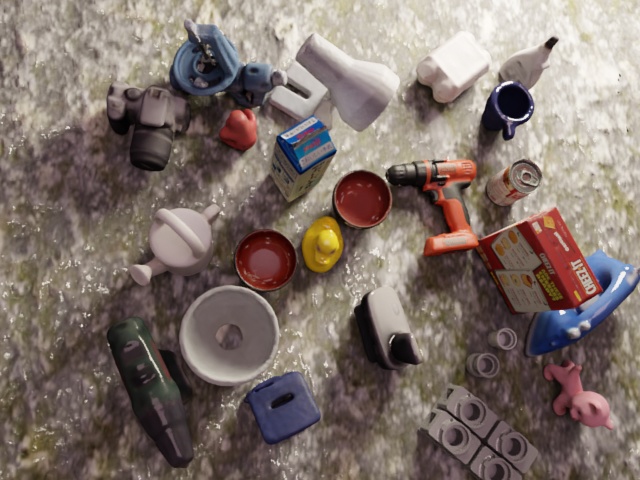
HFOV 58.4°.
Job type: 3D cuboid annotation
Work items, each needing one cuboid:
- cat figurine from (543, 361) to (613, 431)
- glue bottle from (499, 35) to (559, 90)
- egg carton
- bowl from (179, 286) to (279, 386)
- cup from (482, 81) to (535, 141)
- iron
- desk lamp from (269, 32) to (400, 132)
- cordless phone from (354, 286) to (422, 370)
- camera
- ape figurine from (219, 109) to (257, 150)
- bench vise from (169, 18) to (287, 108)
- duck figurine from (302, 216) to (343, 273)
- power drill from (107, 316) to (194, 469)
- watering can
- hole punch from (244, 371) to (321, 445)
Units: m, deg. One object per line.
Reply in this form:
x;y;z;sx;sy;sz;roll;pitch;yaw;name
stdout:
0.482;0.288;1.053;0.067;0.117;0.128;-13;82;-12;cat figurine
0.421;-0.355;1.134;0.037;0.173;0.078;-28;85;-13;glue bottle
0.271;-0.352;1.161;0.150;0.069;0.107;-41;88;-14;egg carton
-0.155;0.165;0.987;0.167;0.074;0.167;2;79;-9;bowl
0.365;-0.244;1.144;0.092;0.095;0.118;7;78;-8;cup
0.502;0.128;1.074;0.258;0.141;0.118;-43;89;-14;iron
0.021;-0.272;1.028;0.203;0.213;0.118;30;76;-3;desk lamp
0.131;0.150;0.983;0.094;0.185;0.147;-19;83;-12;cordless phone
-0.311;-0.200;1.015;0.143;0.100;0.137;10;78;-8;camera
-0.148;-0.209;1.050;0.078;0.092;0.076;-23;84;-13;ape figurine
-0.163;-0.321;1.002;0.207;0.219;0.121;-11;81;-11;bench vise
0.010;0.004;1.041;0.077;0.086;0.104;14;77;-7;duck figurine
-0.251;0.230;0.890;0.076;0.208;0.229;-28;85;-13;power drill
-0.232;0.005;0.943;0.101;0.194;0.173;23;76;-4;watering can
-0.065;0.282;0.973;0.109;0.091;0.101;-24;84;-13;hole punch
